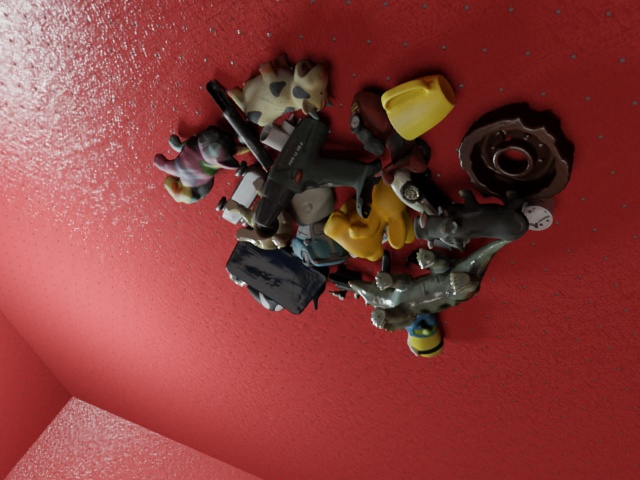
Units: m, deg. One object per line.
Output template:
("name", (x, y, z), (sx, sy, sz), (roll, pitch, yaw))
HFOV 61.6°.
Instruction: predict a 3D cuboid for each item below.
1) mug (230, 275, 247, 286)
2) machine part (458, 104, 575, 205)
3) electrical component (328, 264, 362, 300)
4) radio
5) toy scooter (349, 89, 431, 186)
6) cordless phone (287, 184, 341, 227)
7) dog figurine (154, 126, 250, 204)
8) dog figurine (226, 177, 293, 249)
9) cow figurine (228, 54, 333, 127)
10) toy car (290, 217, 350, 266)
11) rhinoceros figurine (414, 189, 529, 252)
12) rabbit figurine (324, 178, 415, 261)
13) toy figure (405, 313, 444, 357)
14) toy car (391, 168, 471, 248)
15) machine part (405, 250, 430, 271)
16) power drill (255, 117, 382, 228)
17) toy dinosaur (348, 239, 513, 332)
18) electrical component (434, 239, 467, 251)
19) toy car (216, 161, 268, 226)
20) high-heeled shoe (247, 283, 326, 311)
("mug", (-0.178, 0.064, 1.386), (0.080, 0.107, 0.110), (46, 142, -19))
("machine part", (0.321, -0.138, 0.884), (0.180, 0.056, 0.179), (20, 141, 17))
("electrical component", (0.061, 0.107, 1.323), (0.078, 0.045, 0.102), (19, 140, 18))
("radio", (-0.104, 0.069, 1.298), (0.230, 0.073, 0.131), (33, 104, -1))
("toy scooter", (0.111, -0.168, 0.928), (0.183, 0.135, 0.075), (44, 141, -13))
("cordless phone", (0.019, -0.105, 1.105), (0.184, 0.089, 0.146), (-3, 130, 23))
("dog figurine", (-0.247, -0.164, 1.194), (0.219, 0.108, 0.191), (4, 133, 27))
("dog figurine", (-0.095, -0.025, 1.167), (0.121, 0.172, 0.190), (-28, 153, 10))
("cow figurine", (-0.063, -0.266, 0.980), (0.195, 0.085, 0.127), (-17, 115, 41))
("toy car", (-0.002, -0.004, 1.204), (0.162, 0.109, 0.102), (-151, 59, -61))
("rhinoceros figurine", (0.258, -0.027, 0.919), (0.191, 0.112, 0.073), (-1, 135, 28))
("rabbit figurine", (0.114, -0.046, 1.065), (0.162, 0.122, 0.173), (44, 118, 17))
("toy figure", (0.249, 0.212, 1.284), (0.089, 0.082, 0.179), (12, 135, 26))
("toy car", (0.215, -0.065, 1.017), (0.201, 0.073, 0.056), (43, 136, -14))
("machine part", (0.255, 0.061, 1.155), (0.139, 0.039, 0.084), (20, 148, 12))
("power drill", (0.001, -0.104, 1.008), (0.208, 0.232, 0.086), (19, 176, 24))
("toy dinosaur", (0.232, 0.092, 1.076), (0.405, 0.192, 0.131), (-22, 73, 34))
("electrical component", (0.248, 0.000, 1.087), (0.094, 0.021, 0.063), (12, 168, 25))
("toy car", (-0.174, -0.106, 1.247), (0.089, 0.053, 0.202), (27, 139, -12))
("high-heeled shoe", (-0.098, 0.113, 1.413), (0.249, 0.086, 0.145), (10, 131, 22))
